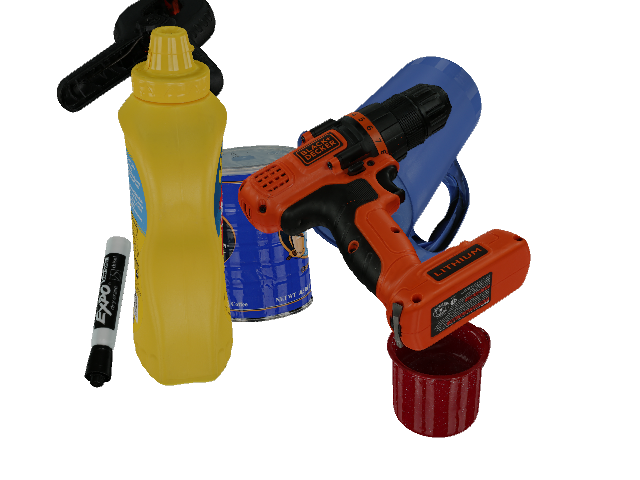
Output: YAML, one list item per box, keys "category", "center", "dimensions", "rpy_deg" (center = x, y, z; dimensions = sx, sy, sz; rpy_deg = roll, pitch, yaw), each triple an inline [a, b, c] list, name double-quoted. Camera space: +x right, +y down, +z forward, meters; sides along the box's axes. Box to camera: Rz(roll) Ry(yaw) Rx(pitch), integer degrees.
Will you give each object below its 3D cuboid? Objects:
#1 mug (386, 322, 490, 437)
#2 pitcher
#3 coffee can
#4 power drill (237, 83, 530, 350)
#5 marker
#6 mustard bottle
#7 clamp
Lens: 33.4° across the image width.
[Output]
- category: "mug"
  center: [0.117, 0.124, 1.004]
  dimensions: [0.117, 0.081, 0.093]
  rpy_deg: [-30, 43, -34]
- category: "pitcher"
  center: [0.091, -0.093, 1.144]
  dimensions: [0.145, 0.149, 0.242]
  rpy_deg: [9, 38, 28]
- category: "coffee can"
  center: [-0.063, -0.008, 0.971]
  dimensions: [0.103, 0.140, 0.103]
  rpy_deg: [-4, 15, 1]
- category: "power drill"
  center: [0.060, -0.024, 0.760]
  dimensions: [0.184, 0.057, 0.188]
  rpy_deg: [-32, 53, -16]
- category: "marker"
  center: [-0.157, 0.052, 0.790]
  dimensions: [0.020, 0.121, 0.020]
  rpy_deg: [2, -33, 1]
- category: "mustard bottle"
  center: [-0.080, -0.023, 0.590]
  dimensions: [0.058, 0.192, 0.096]
  rpy_deg: [-3, 28, -8]
- category: "clamp"
  center: [-0.114, -0.148, 0.805]
  dimensions: [0.120, 0.039, 0.171]
  rpy_deg: [6, 42, 12]
